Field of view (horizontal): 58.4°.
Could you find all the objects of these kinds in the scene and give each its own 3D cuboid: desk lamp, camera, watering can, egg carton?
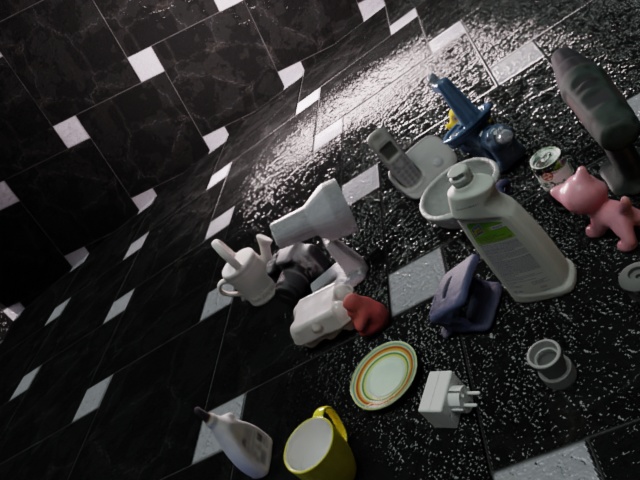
[{"bbox_3d":[0.011,0.004,1.191,0.203,0.214,0.117,-39,26,7],"label":"desk lamp"},{"bbox_3d":[-0.071,0.078,1.323,0.142,0.101,0.137,-19,35,40],"label":"camera"},{"bbox_3d":[-0.186,0.061,1.403,0.173,0.194,0.100,-52,28,-19],"label":"watering can"},{"bbox_3d":[0.009,0.151,1.138,0.150,0.069,0.107,-29,29,25],"label":"egg carton"}]

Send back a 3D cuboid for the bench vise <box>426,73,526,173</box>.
[{"bbox_3d":[0.311,-0.249,1.146,0.121,0.220,0.206,-51,27,-16],"label":"bench vise"}]

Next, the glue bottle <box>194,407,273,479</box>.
[{"bbox_3d":[-0.149,0.331,0.969,0.037,0.173,0.078,-30,29,24],"label":"glue bottle"}]

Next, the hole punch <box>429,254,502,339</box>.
[{"bbox_3d":[0.220,0.089,0.912,0.100,0.091,0.109,-15,38,44],"label":"hole punch"}]

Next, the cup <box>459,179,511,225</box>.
[{"bbox_3d":[0.303,-0.038,0.982,0.118,0.095,0.091,-50,27,-14],"label":"cup"}]

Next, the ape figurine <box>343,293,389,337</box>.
[{"bbox_3d":[0.077,0.130,1.049,0.076,0.092,0.078,-18,35,40],"label":"ape figurine"}]

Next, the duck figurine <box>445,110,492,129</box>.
[{"bbox_3d":[0.333,-0.273,1.306,0.104,0.086,0.077,-41,26,3],"label":"duck figurine"}]

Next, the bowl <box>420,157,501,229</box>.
[{"bbox_3d":[0.279,-0.077,1.097,0.167,0.075,0.167,-33,28,20],"label":"bowl"}]

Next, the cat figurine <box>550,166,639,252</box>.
[{"bbox_3d":[0.407,-0.055,0.837,0.067,0.118,0.127,-44,26,-3],"label":"cat figurine"}]

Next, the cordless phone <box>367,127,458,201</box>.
[{"bbox_3d":[0.200,-0.192,1.255,0.147,0.185,0.094,-44,26,-3],"label":"cordless phone"}]

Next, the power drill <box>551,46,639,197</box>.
[{"bbox_3d":[0.436,-0.177,0.878,0.075,0.209,0.229,-31,28,22],"label":"power drill"}]
